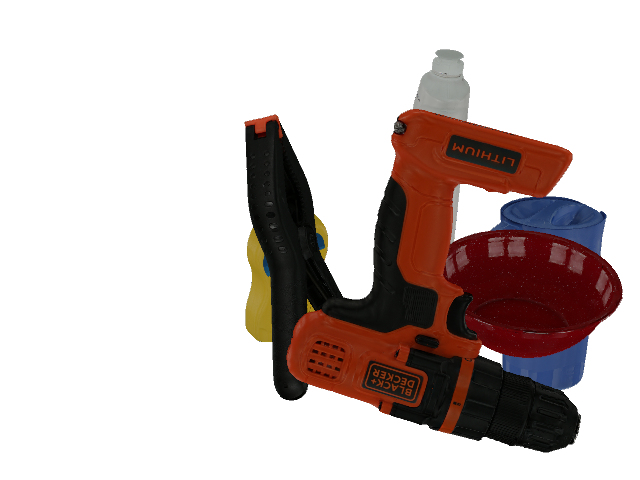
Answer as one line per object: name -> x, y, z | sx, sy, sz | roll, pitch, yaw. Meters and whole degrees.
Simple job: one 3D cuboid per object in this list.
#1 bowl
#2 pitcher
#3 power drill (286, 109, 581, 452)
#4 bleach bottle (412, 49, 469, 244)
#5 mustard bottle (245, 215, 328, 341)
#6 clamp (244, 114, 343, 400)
bowl -> 0.176, 0.053, 0.929 | 0.162, 0.055, 0.162 | 1, 32, -1
pitcher -> 0.290, 0.072, 1.403 | 0.149, 0.243, 0.144 | 5, 21, 16
power drill -> 0.088, 0.025, 0.645 | 0.184, 0.188, 0.057 | 16, 8, 1
bleach bottle -> 0.116, -0.071, 1.104 | 0.068, 0.251, 0.102 | 4, 29, -4
mustard bottle -> -0.038, 0.020, 1.227 | 0.096, 0.192, 0.058 | -11, 29, -25
clamp -> -0.019, 0.006, 0.844 | 0.036, 0.210, 0.164 | -11, 3, 17
